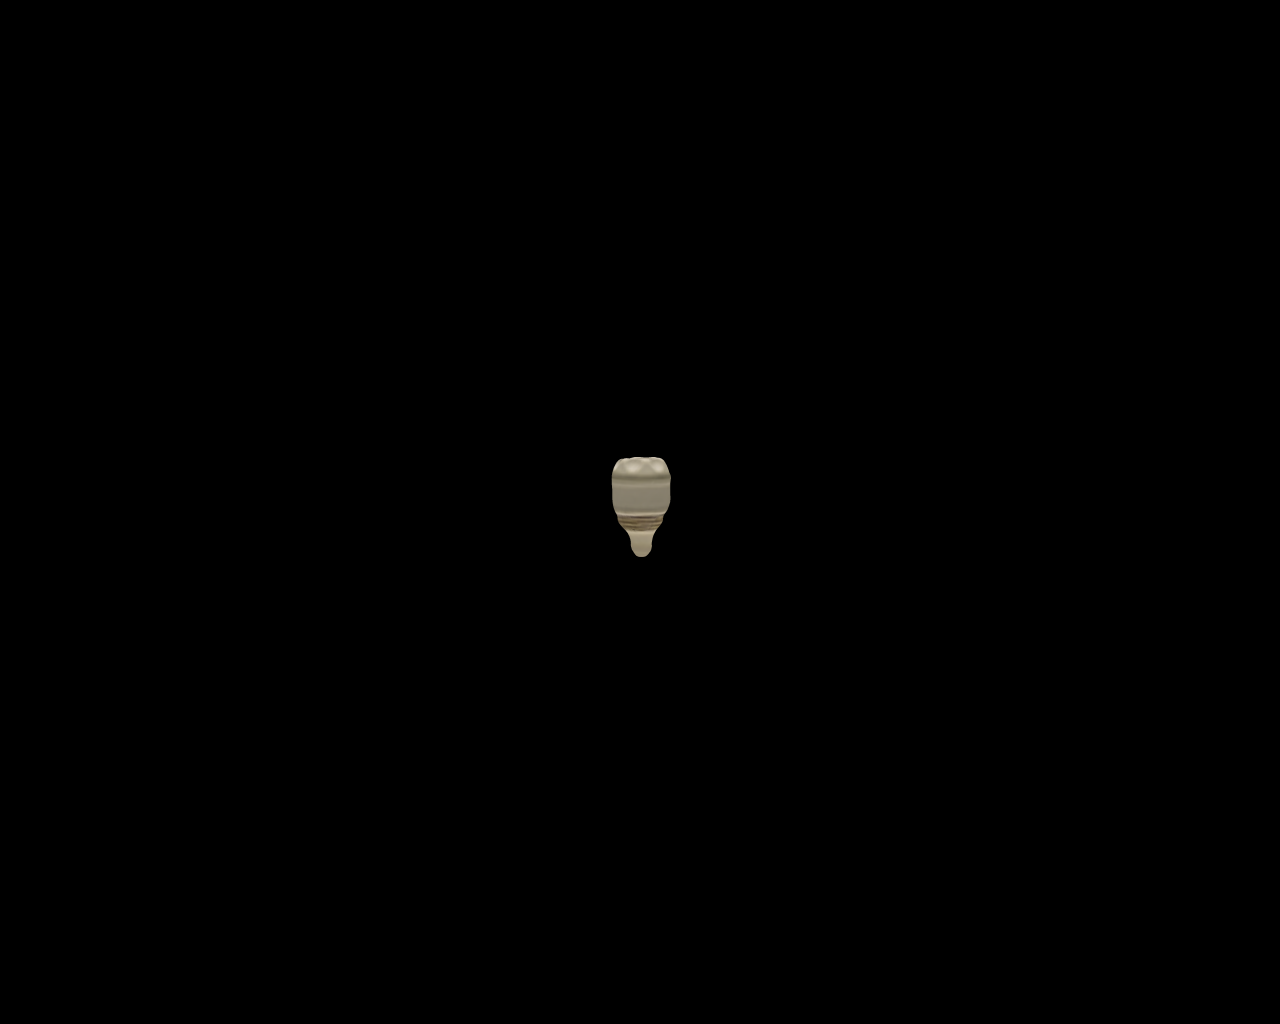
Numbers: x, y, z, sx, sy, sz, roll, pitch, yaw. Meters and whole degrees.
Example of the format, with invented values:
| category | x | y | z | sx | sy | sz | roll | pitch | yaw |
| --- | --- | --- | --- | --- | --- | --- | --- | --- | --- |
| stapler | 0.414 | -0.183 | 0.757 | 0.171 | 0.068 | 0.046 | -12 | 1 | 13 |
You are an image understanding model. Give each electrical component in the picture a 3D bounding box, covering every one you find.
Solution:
| category | x | y | z | sx | sy | sz | roll | pitch | yaw |
| --- | --- | --- | --- | --- | --- | --- | --- | --- | --- |
| electrical component | 0.001 | -0.003 | 0.650 | 0.035 | 0.061 | 0.035 | 0 | 7 | 0 |
